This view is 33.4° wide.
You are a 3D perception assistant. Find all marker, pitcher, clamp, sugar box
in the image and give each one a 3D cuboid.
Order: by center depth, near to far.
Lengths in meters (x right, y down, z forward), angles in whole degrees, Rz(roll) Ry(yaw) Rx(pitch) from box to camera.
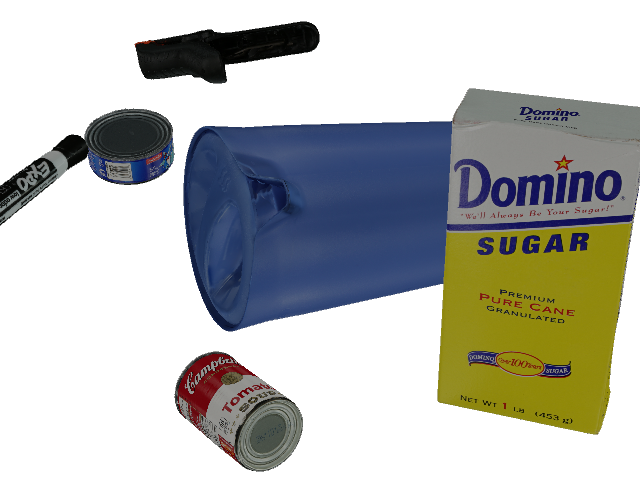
[{"bbox_3d":[0.112,0.014,0.557,0.093,0.176,0.048,9,34,17],"label":"sugar box"},{"bbox_3d":[-0.179,-0.035,0.656,0.020,0.020,0.121,0,29,23],"label":"marker"},{"bbox_3d":[0.031,-0.019,0.742,0.242,0.145,0.149,-7,33,-24],"label":"pitcher"},{"bbox_3d":[-0.086,-0.157,0.885,0.120,0.039,0.172,-18,21,-36],"label":"clamp"}]

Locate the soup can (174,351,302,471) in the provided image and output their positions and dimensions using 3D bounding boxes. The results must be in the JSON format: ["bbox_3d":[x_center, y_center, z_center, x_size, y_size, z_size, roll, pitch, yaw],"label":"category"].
[{"bbox_3d":[-0.071,0.145,0.909,0.068,0.068,0.102,0,17,-38],"label":"soup can"}]

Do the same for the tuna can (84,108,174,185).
[{"bbox_3d":[-0.187,-0.092,1.052,0.086,0.034,0.086,0,41,0],"label":"tuna can"}]
